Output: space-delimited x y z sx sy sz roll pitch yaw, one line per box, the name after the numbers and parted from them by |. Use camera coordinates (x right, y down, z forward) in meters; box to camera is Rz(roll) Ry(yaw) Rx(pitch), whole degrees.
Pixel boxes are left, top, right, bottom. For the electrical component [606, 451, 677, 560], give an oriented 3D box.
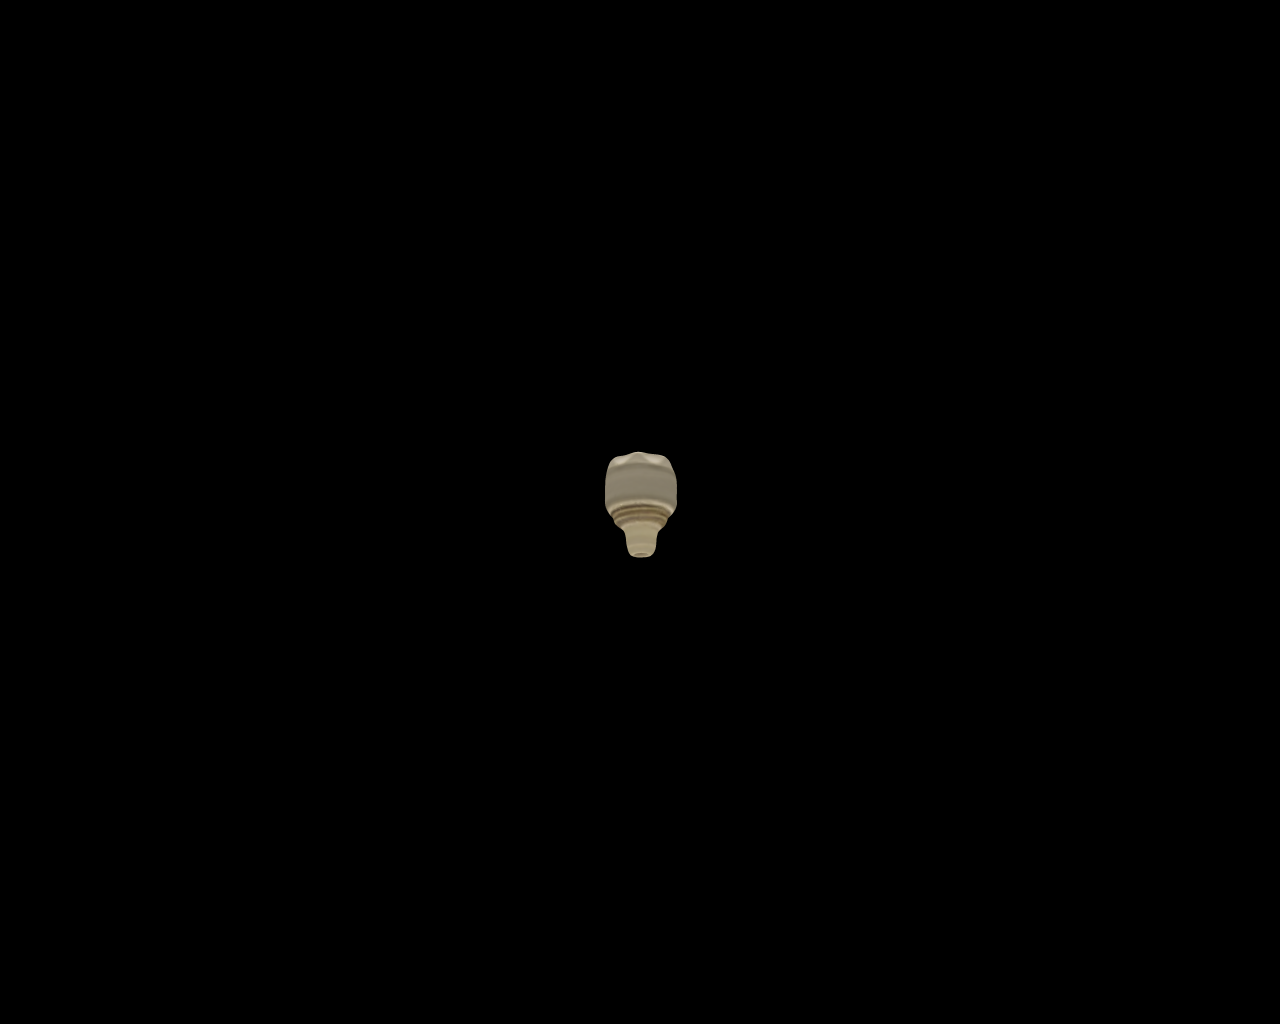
0.001 -0.003 0.650 0.043 0.062 0.043 0 -18 0 | electrical component
